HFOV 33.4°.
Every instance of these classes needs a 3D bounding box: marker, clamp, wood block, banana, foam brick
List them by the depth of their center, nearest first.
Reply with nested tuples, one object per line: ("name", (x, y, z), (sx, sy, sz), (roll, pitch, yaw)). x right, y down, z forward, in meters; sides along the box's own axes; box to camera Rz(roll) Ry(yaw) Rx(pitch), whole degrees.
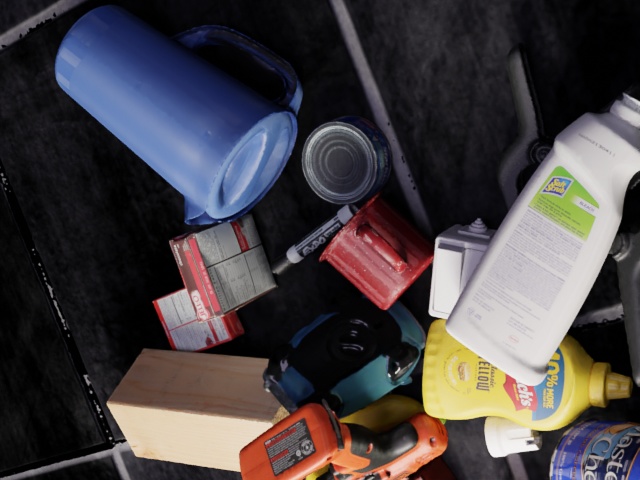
("clamp", (0.268, 0.012, 0.931), (0.165, 0.036, 0.210), (43, 117, 36))
("clamp", (0.198, -0.090, 0.958), (0.120, 0.039, 0.172), (33, 116, 18))
("foam brick", (0.100, 0.269, 1.097), (0.078, 0.051, 0.053), (-38, 86, 31))
("marker", (-0.007, 0.001, 1.103), (0.121, 0.020, 0.020), (-37, 85, 30))
("banana", (0.039, 0.214, 1.123), (0.198, 0.037, 0.069), (-40, 83, 30))
("wood block", (-0.110, 0.184, 1.150), (0.206, 0.090, 0.091), (1, 130, 28))

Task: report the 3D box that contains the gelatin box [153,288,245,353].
("gelatin box", (-0.135, 0.085, 1.187), (0.089, 0.030, 0.073), (-23, 90, 33))

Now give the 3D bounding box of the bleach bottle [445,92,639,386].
("bleach bottle", (0.210, -0.005, 0.913), (0.103, 0.068, 0.251), (34, 105, 15))

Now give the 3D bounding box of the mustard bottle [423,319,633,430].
("mustard bottle", (0.195, 0.129, 1.004), (0.192, 0.058, 0.096), (3, 85, 26))

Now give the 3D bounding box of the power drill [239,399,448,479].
("power drill", (0.010, 0.216, 1.025), (0.185, 0.187, 0.057), (-38, 58, 23))

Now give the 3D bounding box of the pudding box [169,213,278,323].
("pudding box", (-0.098, 0.026, 1.103), (0.039, 0.113, 0.090), (-16, 95, 33))

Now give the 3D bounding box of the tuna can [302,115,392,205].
("tuna can", (0.026, -0.079, 1.056), (0.086, 0.033, 0.086), (8, 107, 26))

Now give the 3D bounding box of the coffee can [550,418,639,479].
("coffee can", (0.280, 0.208, 0.915), (0.140, 0.102, 0.103), (-15, 97, 67))

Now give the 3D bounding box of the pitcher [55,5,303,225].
("pitcher", (-0.144, -0.144, 1.086), (0.243, 0.149, 0.145), (37, 132, 18))

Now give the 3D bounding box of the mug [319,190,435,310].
("mug", (0.059, 0.011, 1.019), (0.081, 0.117, 0.093), (42, 85, 7))
